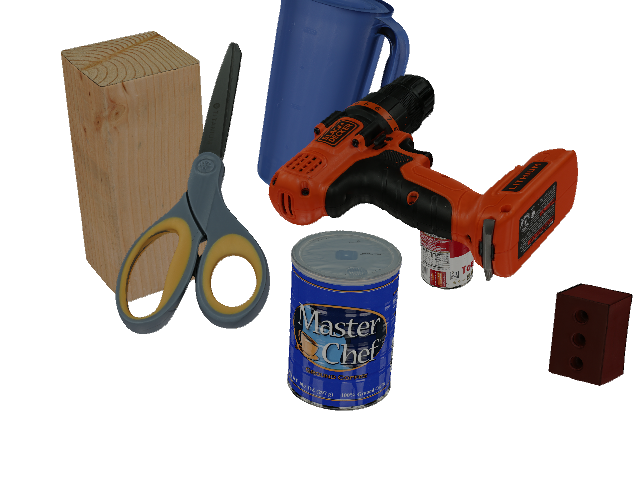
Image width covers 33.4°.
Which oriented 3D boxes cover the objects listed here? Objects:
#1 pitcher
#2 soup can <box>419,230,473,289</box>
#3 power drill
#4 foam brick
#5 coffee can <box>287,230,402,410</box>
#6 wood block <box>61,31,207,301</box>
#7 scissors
[{"bbox_3d":[0.006,-0.175,1.272,0.145,0.243,0.149,7,23,-13],"label":"pitcher"},{"bbox_3d":[0.156,0.002,1.324,0.068,0.102,0.068,-3,35,2],"label":"soup can"},{"bbox_3d":[0.083,-0.052,0.766,0.188,0.057,0.184,19,46,32],"label":"power drill"},{"bbox_3d":[0.243,0.084,0.961,0.053,0.078,0.051,12,17,37],"label":"foam brick"},{"bbox_3d":[0.021,0.075,1.015,0.103,0.140,0.103,2,25,-1],"label":"coffee can"},{"bbox_3d":[-0.158,-0.063,0.930,0.090,0.206,0.090,-19,36,-28],"label":"wood block"},{"bbox_3d":[-0.052,-0.030,0.630,0.096,0.201,0.016,18,-24,16],"label":"scissors"}]
